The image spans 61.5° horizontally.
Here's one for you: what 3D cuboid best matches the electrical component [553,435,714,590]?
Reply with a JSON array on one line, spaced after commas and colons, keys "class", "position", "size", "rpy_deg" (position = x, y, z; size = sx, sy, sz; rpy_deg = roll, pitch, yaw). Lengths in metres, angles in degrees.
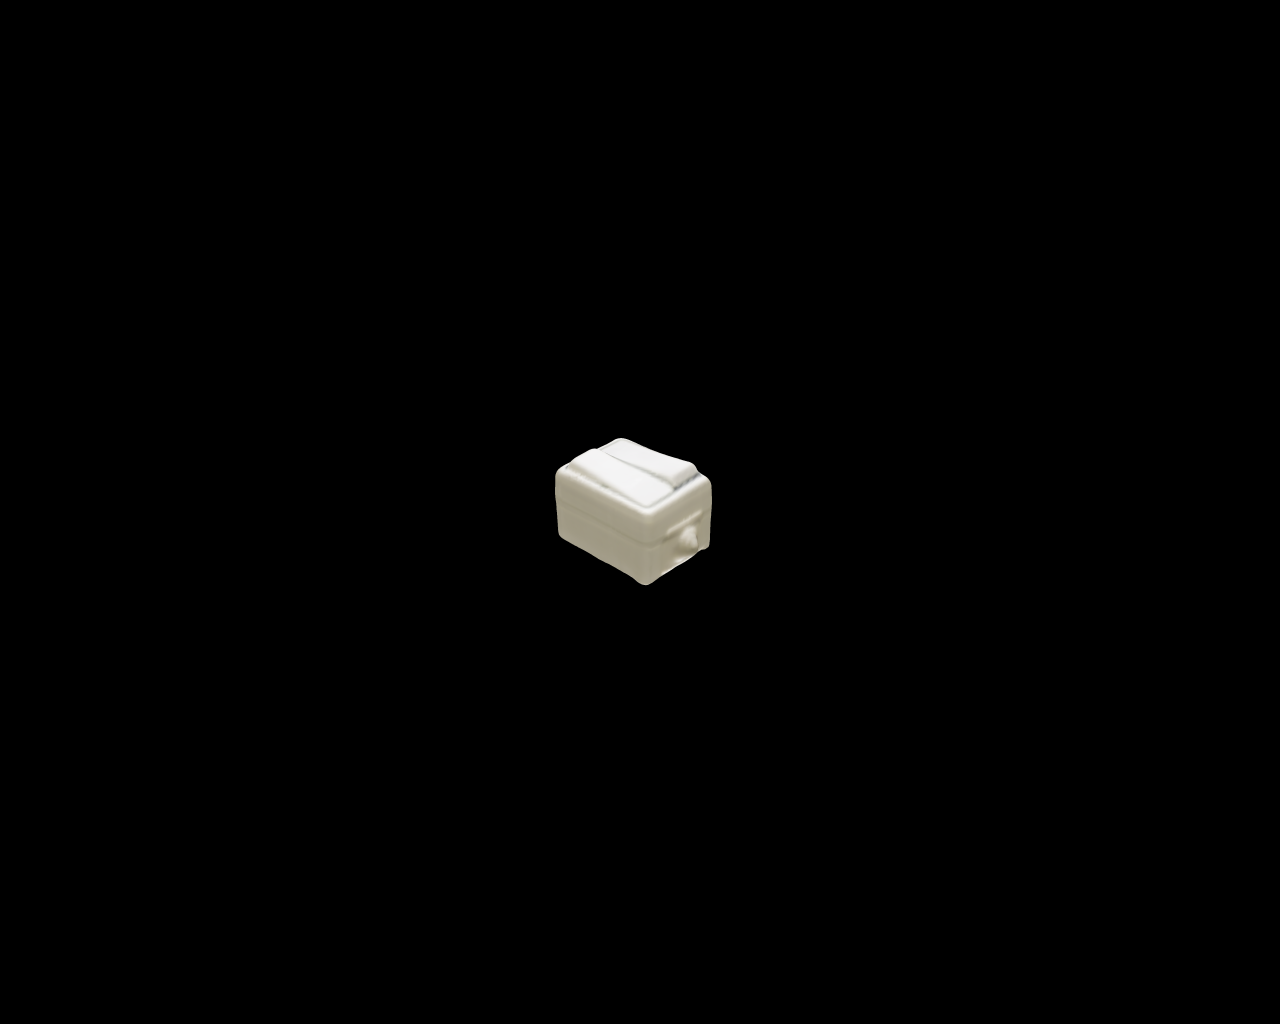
[{"class": "electrical component", "position": [0.001, -0.003, 0.650], "size": [0.096, 0.061, 0.062], "rpy_deg": [27, 42, 36]}]
